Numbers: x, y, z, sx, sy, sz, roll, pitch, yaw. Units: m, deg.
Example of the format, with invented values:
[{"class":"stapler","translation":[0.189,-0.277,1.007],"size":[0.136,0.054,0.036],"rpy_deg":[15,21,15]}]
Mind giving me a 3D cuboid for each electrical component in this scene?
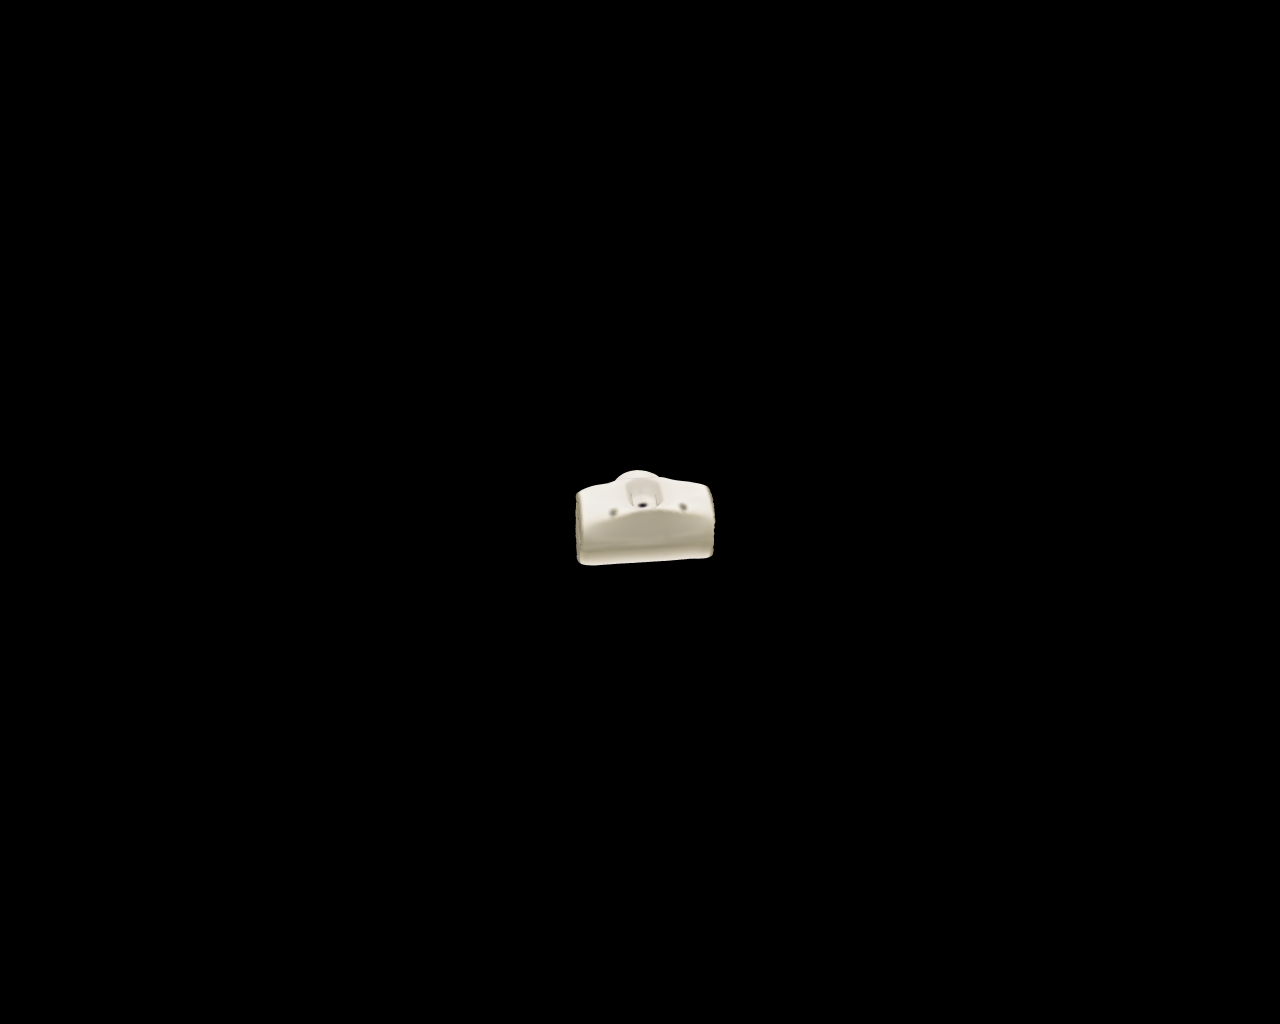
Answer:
[{"class":"electrical component","translation":[0.001,-0.003,0.650],"size":[0.077,0.043,0.079],"rpy_deg":[-3,32,-5]}]
